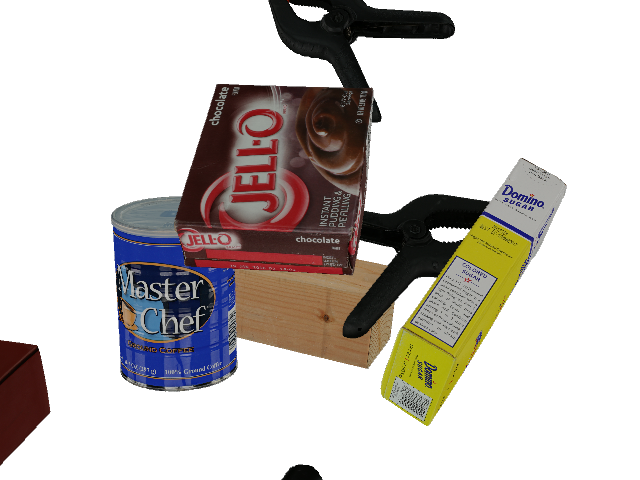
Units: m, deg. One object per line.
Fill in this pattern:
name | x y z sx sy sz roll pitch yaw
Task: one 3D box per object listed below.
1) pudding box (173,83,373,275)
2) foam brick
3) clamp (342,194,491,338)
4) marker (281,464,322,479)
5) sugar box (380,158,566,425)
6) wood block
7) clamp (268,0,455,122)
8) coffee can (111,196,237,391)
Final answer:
pudding box | -0.021 -0.035 0.565 0.090 0.113 0.039 3 -45 7
foam brick | -0.215 0.104 0.667 0.053 0.051 0.078 6 29 21
clamp | 0.083 0.010 0.969 0.209 0.164 0.036 -8 -41 -13
marker | -0.029 0.123 0.418 0.020 0.020 0.121 0 19 26
sugar box | 0.107 0.033 0.730 0.048 0.176 0.093 32 -34 15
wood block | -0.029 0.064 1.181 0.206 0.091 0.090 12 22 17
clamp | 0.028 -0.188 0.931 0.120 0.171 0.039 -40 -21 -18
coffee can | -0.122 0.043 0.906 0.103 0.140 0.103 0 17 0
